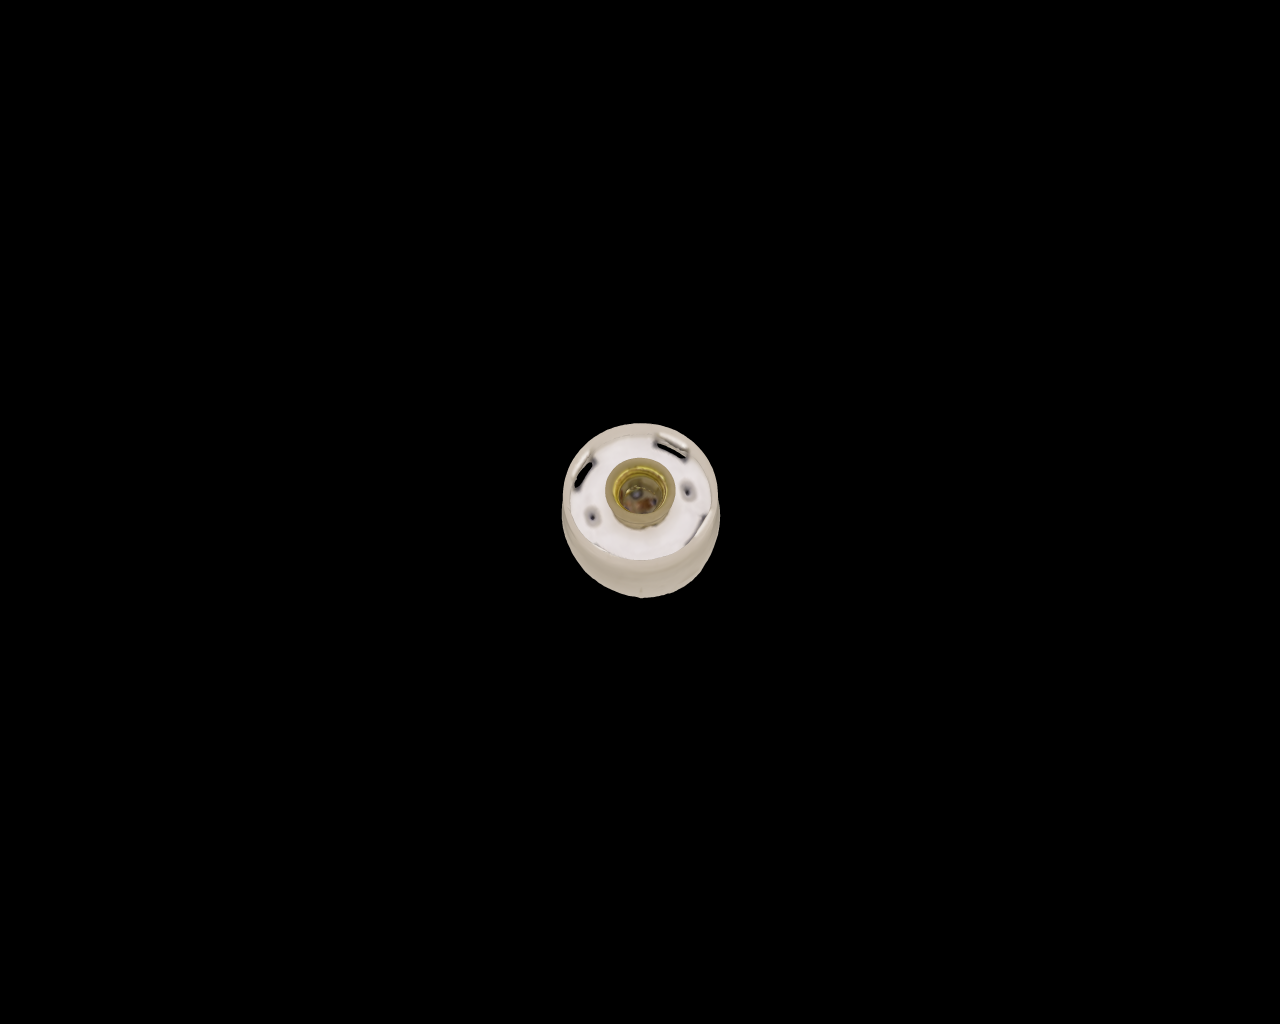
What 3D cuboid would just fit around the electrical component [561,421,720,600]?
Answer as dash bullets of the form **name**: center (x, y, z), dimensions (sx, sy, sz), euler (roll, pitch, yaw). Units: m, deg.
- **electrical component**: center (0.001, -0.003, 0.650), dimensions (0.099, 0.099, 0.064), euler (0, -21, 0)
